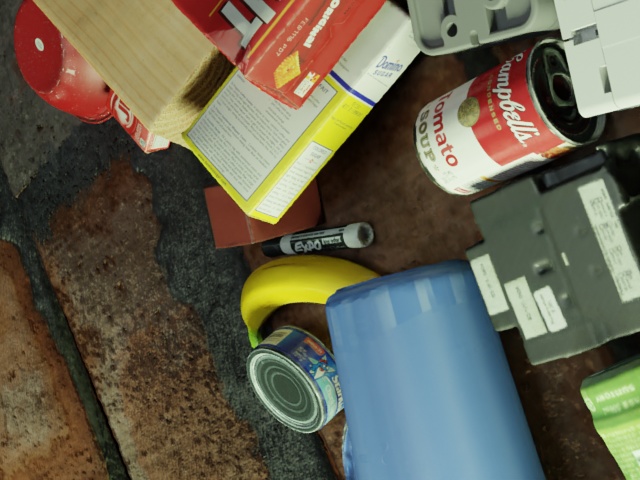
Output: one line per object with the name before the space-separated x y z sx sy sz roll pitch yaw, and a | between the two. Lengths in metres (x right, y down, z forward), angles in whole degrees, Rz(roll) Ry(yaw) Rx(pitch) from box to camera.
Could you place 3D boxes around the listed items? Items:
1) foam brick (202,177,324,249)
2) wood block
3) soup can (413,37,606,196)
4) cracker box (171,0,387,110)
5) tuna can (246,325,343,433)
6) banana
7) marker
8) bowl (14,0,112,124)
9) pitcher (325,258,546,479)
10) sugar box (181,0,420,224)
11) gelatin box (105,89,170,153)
foam brick | -0.045 -0.027 0.841 0.053 0.078 0.051 -8 96 49
wood block | -0.143 -0.172 0.875 0.090 0.090 0.206 -50 62 12
soup can | 0.116 -0.074 0.662 0.102 0.068 0.068 -24 83 48
cracker box | -0.040 -0.220 0.731 0.164 0.072 0.214 -50 55 13
tuna can | -0.019 0.114 0.869 0.086 0.033 0.086 28 137 29
banana | -0.010 0.042 0.859 0.198 0.037 0.069 -17 117 51
marker | -0.006 0.001 0.850 0.121 0.020 0.020 -7 96 48
bowl | -0.249 -0.190 1.033 0.162 0.055 0.162 16 113 43
pitcher | 0.076 0.143 0.728 0.149 0.145 0.243 -15 85 8
sugar box | -0.012 -0.108 0.757 0.176 0.048 0.093 -48 62 11
gelatin box | -0.157 -0.136 0.966 0.073 0.030 0.089 47 131 28
